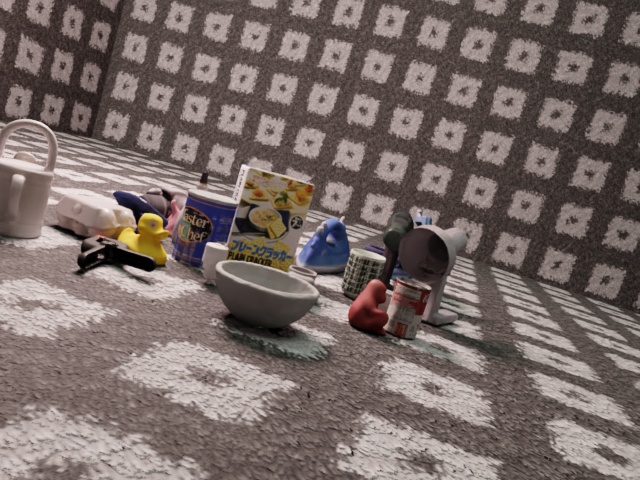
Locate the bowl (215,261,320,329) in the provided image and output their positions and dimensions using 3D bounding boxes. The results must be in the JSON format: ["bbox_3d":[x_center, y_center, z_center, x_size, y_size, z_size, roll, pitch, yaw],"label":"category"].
[{"bbox_3d":[-0.090,0.092,0.889,0.167,0.075,0.167,17,7,-2],"label":"bowl"}]

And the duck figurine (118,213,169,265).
[{"bbox_3d":[-0.323,-0.008,1.063,0.104,0.086,0.078,20,8,24],"label":"duck figurine"}]

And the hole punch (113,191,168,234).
[{"bbox_3d":[-0.390,-0.054,1.233,0.108,0.091,0.101,20,8,22],"label":"hole punch"}]

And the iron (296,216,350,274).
[{"bbox_3d":[0.014,0.005,1.503,0.118,0.141,0.259,19,8,15],"label":"iron"}]

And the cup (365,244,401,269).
[{"bbox_3d":[0.162,0.073,1.521,0.117,0.095,0.092,23,9,39],"label":"cup"}]

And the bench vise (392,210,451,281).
[{"bbox_3d":[0.298,0.035,1.619,0.206,0.220,0.122,22,9,33],"label":"bench vise"}]

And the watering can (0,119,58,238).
[{"bbox_3d":[-0.512,-0.111,0.976,0.172,0.194,0.101,23,10,40],"label":"watering can"}]

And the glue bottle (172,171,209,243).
[{"bbox_3d":[-0.276,-0.070,1.287,0.078,0.173,0.037,13,8,-28],"label":"glue bottle"}]

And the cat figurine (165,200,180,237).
[{"bbox_3d":[-0.300,-0.059,1.366,0.128,0.118,0.067,13,8,-26],"label":"cat figurine"}]

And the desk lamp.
[{"bbox_3d":[0.249,0.072,1.259,0.117,0.213,0.204,21,9,33],"label":"desk lamp"}]

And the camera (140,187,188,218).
[{"bbox_3d":[-0.399,-0.088,1.423,0.142,0.101,0.137,22,9,35],"label":"camera"}]

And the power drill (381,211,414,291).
[{"bbox_3d":[0.181,0.028,1.447,0.075,0.208,0.230,18,7,8],"label":"power drill"}]

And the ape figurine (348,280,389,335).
[{"bbox_3d":[0.095,0.118,1.044,0.076,0.092,0.078,16,7,-6],"label":"ape figurine"}]

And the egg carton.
[{"bbox_3d":[-0.438,-0.042,1.118,0.150,0.069,0.107,20,8,25],"label":"egg carton"}]
